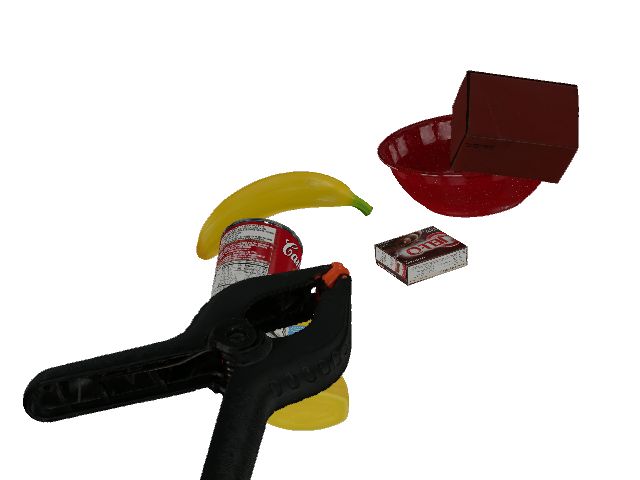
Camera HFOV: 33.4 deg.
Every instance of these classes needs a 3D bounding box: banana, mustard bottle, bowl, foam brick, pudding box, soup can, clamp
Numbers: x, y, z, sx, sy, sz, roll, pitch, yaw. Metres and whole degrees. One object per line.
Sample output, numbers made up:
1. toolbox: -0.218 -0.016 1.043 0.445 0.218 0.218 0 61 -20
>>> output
1. banana: -0.051 -0.029 1.058 0.198 0.069 0.037 -14 21 24
2. mustard bottle: -0.023 0.139 1.239 0.096 0.058 0.191 -3 30 -4
3. bowl: 0.133 -0.063 0.933 0.162 0.055 0.162 -8 23 3
4. foam brick: 0.132 -0.077 0.728 0.078 0.051 0.053 8 -24 -3
5. pudding box: 0.152 0.022 1.610 0.113 0.039 0.090 -19 28 -24
6. soup can: -0.054 0.042 0.836 0.068 0.102 0.068 5 -40 4
7. clamp: -0.035 0.065 0.494 0.171 0.039 0.120 -29 51 -32
